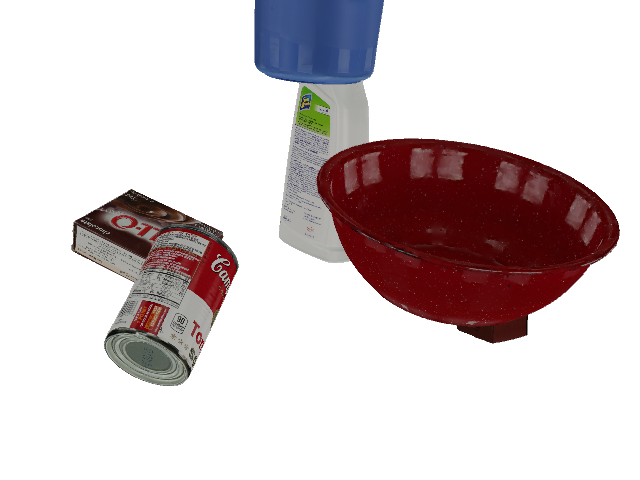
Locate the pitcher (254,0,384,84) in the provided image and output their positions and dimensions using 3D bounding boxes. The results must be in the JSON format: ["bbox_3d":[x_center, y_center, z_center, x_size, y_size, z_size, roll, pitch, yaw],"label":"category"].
[{"bbox_3d":[0.009,-0.260,0.915,0.145,0.243,0.149,6,17,7],"label":"pitcher"}]

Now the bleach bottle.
[{"bbox_3d":[0.014,-0.110,1.132,0.067,0.251,0.103,-12,26,-43],"label":"bleach bottle"}]

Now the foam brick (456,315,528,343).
[{"bbox_3d":[0.173,0.056,1.064,0.051,0.078,0.053,-11,19,-36],"label":"foam brick"}]

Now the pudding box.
[{"bbox_3d":[-0.163,0.001,1.006,0.114,0.039,0.089,23,31,19],"label":"pudding box"}]

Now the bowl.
[{"bbox_3d":[0.075,0.000,0.578,0.162,0.055,0.162,6,26,-3],"label":"bowl"}]

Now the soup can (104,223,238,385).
[{"bbox_3d":[-0.110,0.047,0.790,0.068,0.102,0.068,14,-37,10],"label":"soup can"}]
